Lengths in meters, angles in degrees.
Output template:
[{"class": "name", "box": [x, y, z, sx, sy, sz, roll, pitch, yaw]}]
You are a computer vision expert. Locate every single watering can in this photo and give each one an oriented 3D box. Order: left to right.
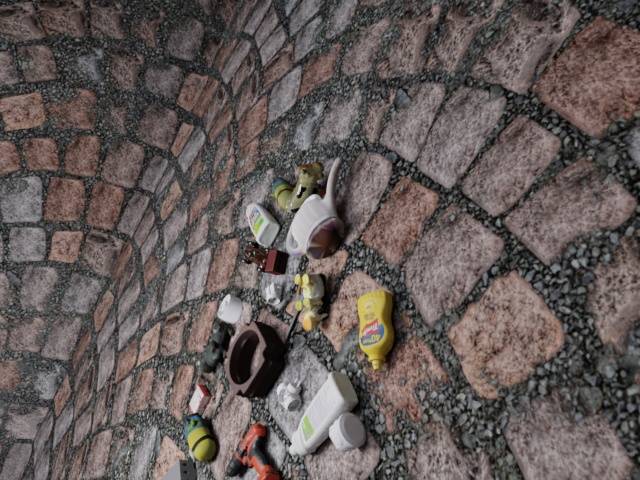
[{"class": "watering can", "box": [0.005, -0.081, 1.614, 0.344, 0.103, 0.228, -57, 37, 13]}]
